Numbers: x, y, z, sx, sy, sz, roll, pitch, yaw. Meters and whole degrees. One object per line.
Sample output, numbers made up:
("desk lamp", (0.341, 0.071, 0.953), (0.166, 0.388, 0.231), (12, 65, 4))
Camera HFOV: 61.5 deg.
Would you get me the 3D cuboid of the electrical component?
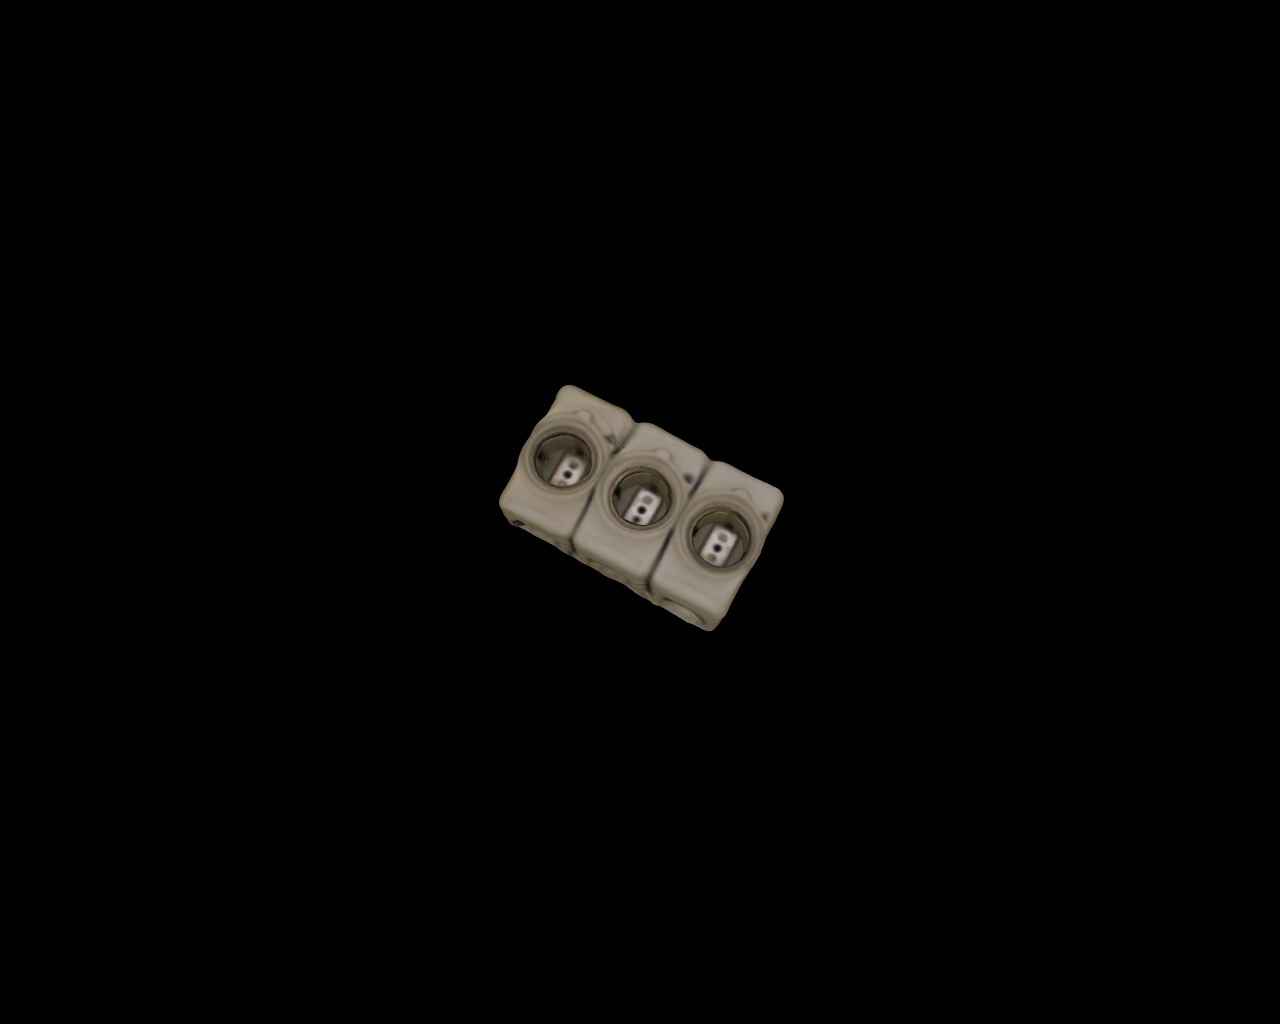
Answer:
("electrical component", (0.001, -0.003, 0.650), (0.150, 0.089, 0.061), (27, -14, 7))
